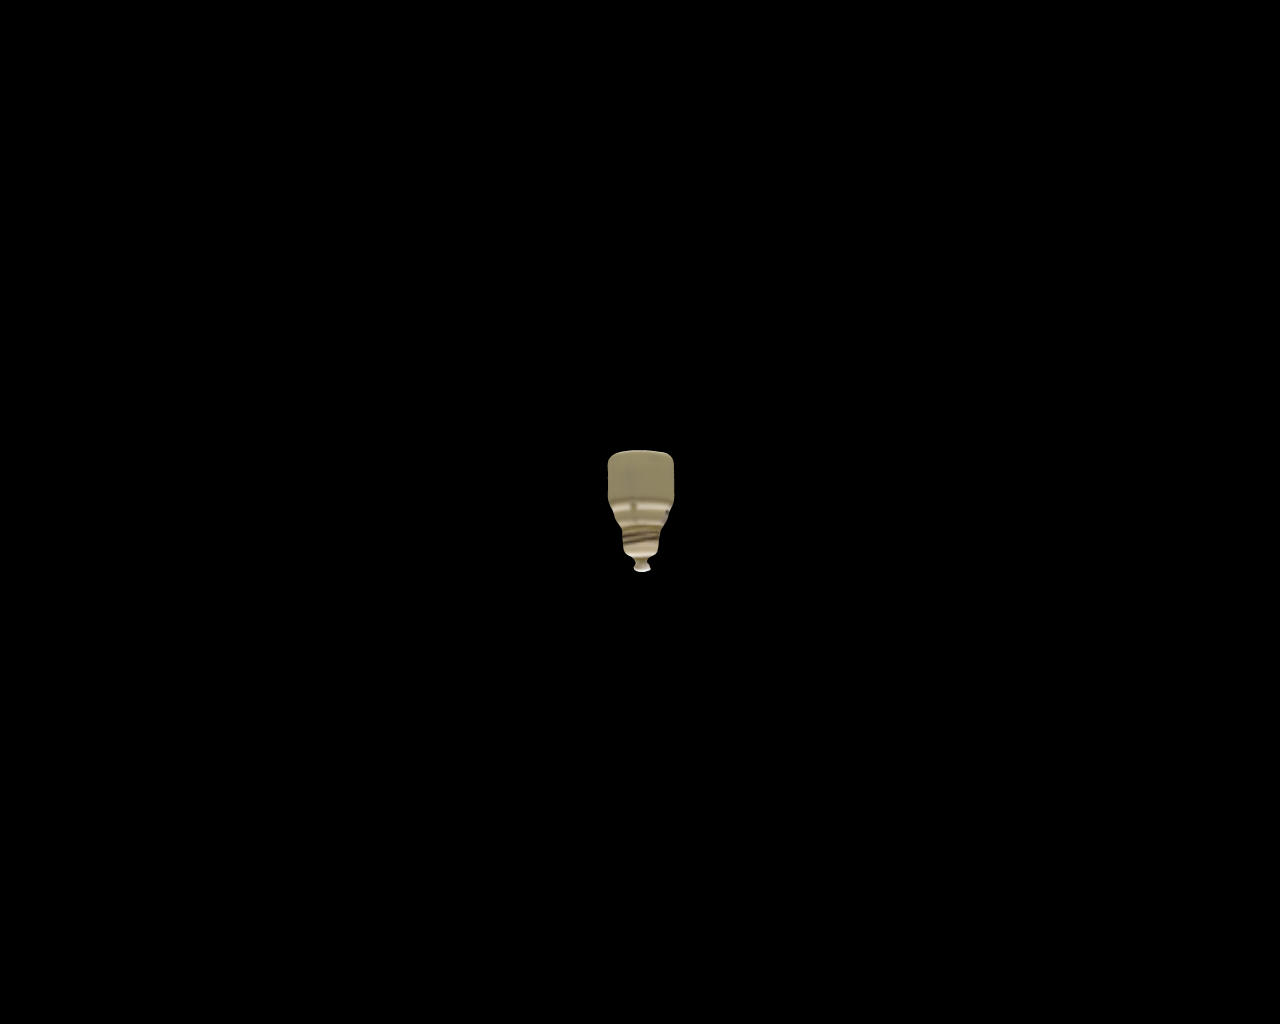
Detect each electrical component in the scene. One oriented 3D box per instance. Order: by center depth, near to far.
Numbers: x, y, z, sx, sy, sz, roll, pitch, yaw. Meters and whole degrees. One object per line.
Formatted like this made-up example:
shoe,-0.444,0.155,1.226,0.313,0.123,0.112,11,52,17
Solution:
electrical component,0.001,-0.003,0.650,0.040,0.078,0.040,0,-7,0
